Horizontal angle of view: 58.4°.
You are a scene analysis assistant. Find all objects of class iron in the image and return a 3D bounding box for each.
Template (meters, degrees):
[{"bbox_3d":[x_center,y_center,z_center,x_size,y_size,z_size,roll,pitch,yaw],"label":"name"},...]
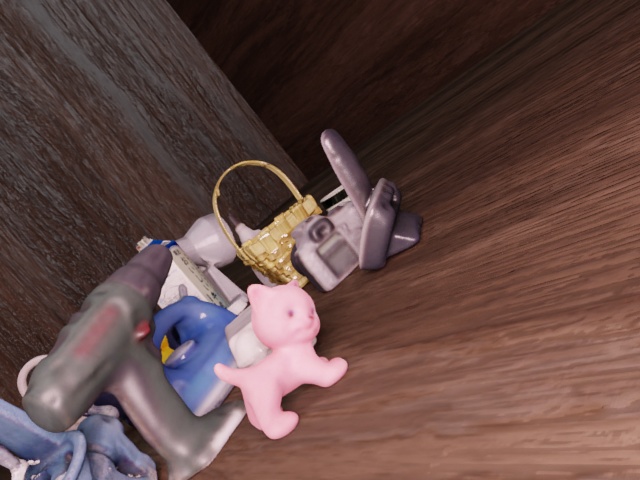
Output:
[{"bbox_3d":[-0.186,0.157,0.760,0.118,0.141,0.258,-36,9,20],"label":"iron"}]

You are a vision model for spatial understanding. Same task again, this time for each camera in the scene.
[{"bbox_3d":[0.008,0.003,0.893,0.143,0.101,0.136,-42,9,-21],"label":"camera"}]

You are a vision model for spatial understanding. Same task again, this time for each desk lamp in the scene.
[{"bbox_3d":[-0.253,0.072,1.262,0.204,0.213,0.117,-45,10,-35],"label":"desk lamp"}]

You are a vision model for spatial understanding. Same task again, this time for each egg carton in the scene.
[{"bbox_3d":[-0.061,0.113,0.704,0.107,0.069,0.150,-40,8,-10],"label":"egg carton"}]

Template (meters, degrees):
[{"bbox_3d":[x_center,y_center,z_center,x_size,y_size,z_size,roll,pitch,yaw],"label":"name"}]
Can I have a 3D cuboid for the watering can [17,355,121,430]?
[{"bbox_3d":[-0.476,0.299,1.066,0.101,0.194,0.172,-44,10,-31],"label":"watering can"}]

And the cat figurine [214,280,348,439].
[{"bbox_3d":[-0.041,0.097,0.534,0.128,0.118,0.067,-43,9,-26],"label":"cat figurine"}]

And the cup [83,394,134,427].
[{"bbox_3d":[-0.329,0.268,0.943,0.118,0.095,0.091,-40,8,-6],"label":"cup"}]

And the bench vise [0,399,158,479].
[{"bbox_3d":[-0.278,0.216,0.561,0.121,0.220,0.207,-39,8,-5],"label":"bench vise"}]

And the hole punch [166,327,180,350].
[{"bbox_3d":[-0.253,0.176,1.127,0.109,0.091,0.101,-43,10,-29],"label":"hole punch"}]

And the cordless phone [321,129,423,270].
[{"bbox_3d":[0.049,-0.061,0.766,0.094,0.185,0.147,-36,9,16],"label":"cordless phone"}]

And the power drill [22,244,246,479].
[{"bbox_3d":[-0.177,0.135,0.602,0.075,0.208,0.230,-32,11,37],"label":"power drill"}]

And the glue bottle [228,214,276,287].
[{"bbox_3d":[-0.130,0.015,1.177,0.037,0.173,0.078,-29,13,49],"label":"glue bottle"}]

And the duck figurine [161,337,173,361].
[{"bbox_3d":[-0.325,0.224,1.202,0.105,0.086,0.077,-43,9,-27],"label":"duck figurine"}]
